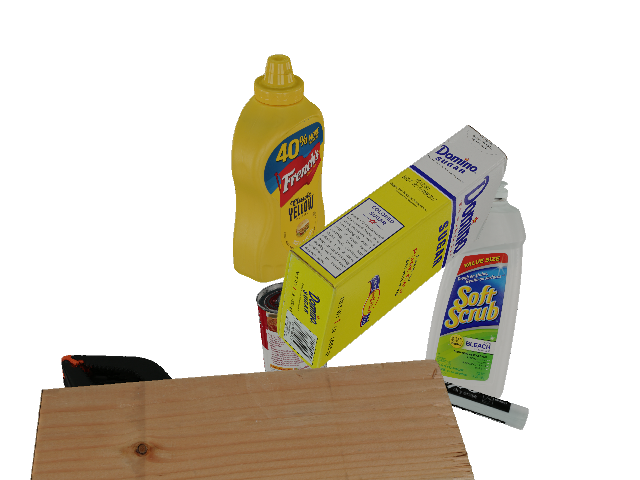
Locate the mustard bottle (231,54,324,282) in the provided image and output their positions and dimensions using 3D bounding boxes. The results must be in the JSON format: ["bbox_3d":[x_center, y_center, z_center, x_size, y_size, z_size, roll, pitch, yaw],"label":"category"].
[{"bbox_3d":[-0.035,-0.065,0.905,0.058,0.192,0.096,24,38,33],"label":"mustard bottle"}]

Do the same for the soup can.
[{"bbox_3d":[-0.029,0.103,1.130,0.068,0.102,0.068,-4,24,2],"label":"soup can"}]

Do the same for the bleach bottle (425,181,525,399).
[{"bbox_3d":[0.177,0.054,1.225,0.103,0.251,0.068,9,15,16],"label":"bleach bottle"}]

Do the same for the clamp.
[{"bbox_3d":[-0.146,0.148,0.972,0.210,0.036,0.164,23,36,31],"label":"clamp"}]

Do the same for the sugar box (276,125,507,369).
[{"bbox_3d":[0.049,0.003,0.709,0.176,0.093,0.048,-34,63,-30],"label":"sugar box"}]

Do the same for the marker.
[{"bbox_3d":[0.111,0.128,0.881,0.121,0.020,0.020,18,2,6],"label":"marker"}]

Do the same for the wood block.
[{"bbox_3d":[-0.035,0.128,0.545,0.206,0.090,0.091,-3,37,-6],"label":"wood block"}]
